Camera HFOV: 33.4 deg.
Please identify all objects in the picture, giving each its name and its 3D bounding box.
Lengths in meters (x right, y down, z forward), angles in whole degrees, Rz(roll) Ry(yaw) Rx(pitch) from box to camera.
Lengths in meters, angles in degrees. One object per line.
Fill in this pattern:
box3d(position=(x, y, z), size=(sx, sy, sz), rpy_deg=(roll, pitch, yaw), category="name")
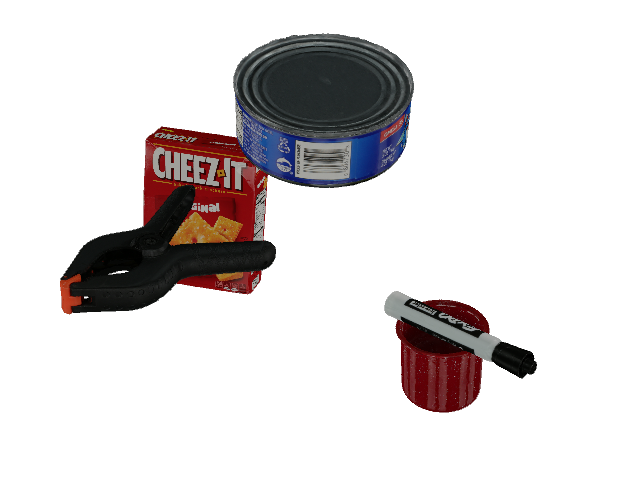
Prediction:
box3d(position=(0.001, -0.063, 0.515), size=(0.086, 0.034, 0.086), rpy_deg=(1, 42, -1), category="tuna can")
box3d(position=(-0.164, -0.040, 1.505), size=(0.164, 0.214, 0.072), rpy_deg=(9, 23, 10), category="cracker box")
box3d(position=(0.096, 0.065, 0.737), size=(0.121, 0.020, 0.020), rpy_deg=(24, 15, 37), category="marker")
box3d(position=(-0.135, 0.007, 0.851), size=(0.171, 0.039, 0.120), rpy_deg=(-17, 36, -30), category="clamp")
box3d(position=(0.130, 0.114, 1.092), size=(0.093, 0.081, 0.117), rpy_deg=(19, 39, 30), category="mug")
